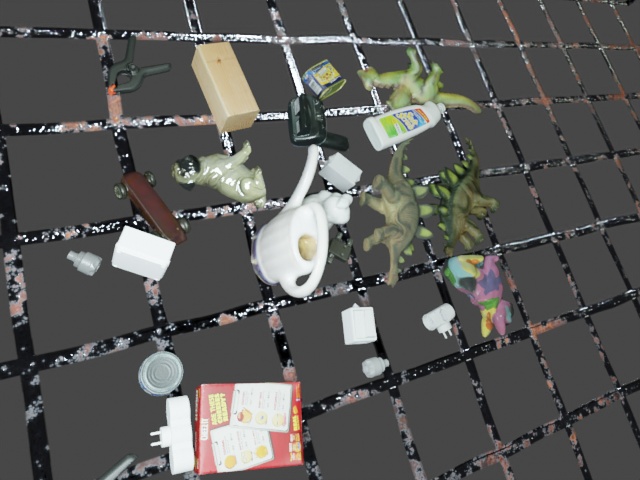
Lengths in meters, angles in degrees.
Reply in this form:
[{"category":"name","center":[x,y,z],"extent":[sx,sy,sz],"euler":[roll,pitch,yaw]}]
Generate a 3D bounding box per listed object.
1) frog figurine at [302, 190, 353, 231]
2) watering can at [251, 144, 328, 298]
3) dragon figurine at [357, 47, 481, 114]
[{"category":"frog figurine","center":[0.004,-0.063,1.255],"extent":[0.122,0.157,0.140],"euler":[34,60,-8]},{"category":"watering can","center":[-0.062,-0.032,1.183],"extent":[0.103,0.222,0.354],"euler":[19,60,-39]},{"category":"dragon figurine","center":[0.302,-0.432,1.598],"extent":[0.409,0.121,0.245],"euler":[32,77,-8]}]
